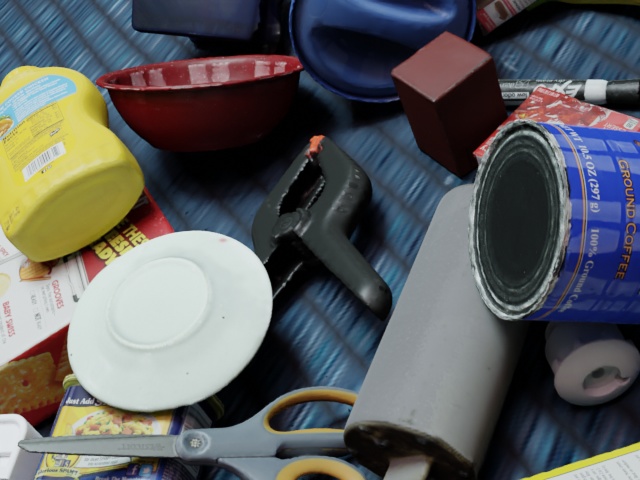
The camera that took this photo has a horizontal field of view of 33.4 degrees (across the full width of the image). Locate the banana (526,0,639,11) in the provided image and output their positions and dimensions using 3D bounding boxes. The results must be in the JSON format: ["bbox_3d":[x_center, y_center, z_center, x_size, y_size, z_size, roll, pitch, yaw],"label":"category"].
[{"bbox_3d":[0.229,-0.172,0.753,0.069,0.037,0.198,-50,32,-5],"label":"banana"}]

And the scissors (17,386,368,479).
[{"bbox_3d":[-0.057,0.130,0.588,0.201,0.016,0.096,-10,54,-16],"label":"scissors"}]

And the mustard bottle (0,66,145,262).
[{"bbox_3d":[-0.193,-0.072,0.758,0.096,0.058,0.192,-36,44,2],"label":"mustard bottle"}]

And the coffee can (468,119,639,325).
[{"bbox_3d":[0.163,-0.006,0.557,0.140,0.103,0.103,3,42,-17],"label":"coffee can"}]

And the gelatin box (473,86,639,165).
[{"bbox_3d":[0.159,-0.058,0.701,0.073,0.030,0.089,-45,46,-17],"label":"gelatin box"}]

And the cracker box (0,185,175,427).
[{"bbox_3d":[-0.200,0.040,0.751,0.213,0.072,0.164,-32,45,-7],"label":"cracker box"}]

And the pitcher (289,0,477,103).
[{"bbox_3d":[0.030,-0.231,0.833,0.145,0.149,0.243,-3,39,-2],"label":"pitcher"}]

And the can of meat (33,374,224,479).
[{"bbox_3d":[-0.117,0.129,0.640,0.102,0.057,0.084,-4,50,22],"label":"can of meat"}]

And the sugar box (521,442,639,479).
[{"bbox_3d":[0.104,0.152,0.489,0.176,0.048,0.093,-19,23,0],"label":"sugar box"}]

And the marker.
[{"bbox_3d":[0.169,-0.103,0.746,0.121,0.020,0.020,4,52,28],"label":"marker"}]

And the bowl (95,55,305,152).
[{"bbox_3d":[-0.086,-0.103,0.812,0.162,0.055,0.162,-5,17,1],"label":"bowl"}]

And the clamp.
[{"bbox_3d":[-0.005,0.001,0.698,0.165,0.036,0.209,-18,36,36],"label":"clamp"}]

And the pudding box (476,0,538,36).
[{"bbox_3d":[0.146,-0.222,0.831,0.090,0.039,0.113,-33,34,21],"label":"pudding box"}]

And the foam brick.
[{"bbox_3d":[0.091,-0.093,0.731,0.053,0.078,0.051,-37,46,-10],"label":"foam brick"}]
